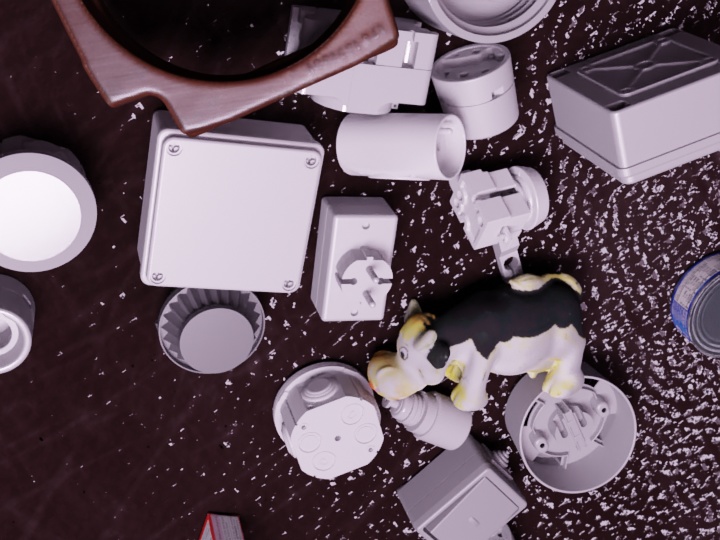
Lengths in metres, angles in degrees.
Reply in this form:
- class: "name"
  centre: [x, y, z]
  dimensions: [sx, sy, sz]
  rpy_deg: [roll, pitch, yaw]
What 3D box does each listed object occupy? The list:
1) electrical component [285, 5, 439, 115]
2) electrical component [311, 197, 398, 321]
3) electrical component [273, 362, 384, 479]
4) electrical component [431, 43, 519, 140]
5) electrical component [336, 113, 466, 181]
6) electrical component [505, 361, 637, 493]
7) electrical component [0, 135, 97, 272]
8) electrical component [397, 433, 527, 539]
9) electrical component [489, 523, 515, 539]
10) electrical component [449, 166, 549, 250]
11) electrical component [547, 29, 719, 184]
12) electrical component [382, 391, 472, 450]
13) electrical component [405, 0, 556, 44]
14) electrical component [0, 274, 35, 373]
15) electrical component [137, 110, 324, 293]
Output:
- class: "electrical component"
  centre: [-0.001, -0.137, 0.706]
  dimensions: [0.089, 0.050, 0.055]
  rpy_deg: [2, 114, -19]
- class: "electrical component"
  centre: [0.000, 0.000, 0.760]
  dimensions: [0.047, 0.075, 0.083]
  rpy_deg: [-1, 116, -17]
- class: "electrical component"
  centre: [-0.023, 0.115, 0.825]
  dimensions: [0.080, 0.051, 0.080]
  rpy_deg: [-7, 117, -14]
- class: "electrical component"
  centre: [0.080, -0.122, 0.738]
  dimensions: [0.055, 0.055, 0.047]
  rpy_deg: [-23, 124, -6]
- class: "electrical component"
  centre: [0.037, -0.084, 0.737]
  dimensions: [0.079, 0.077, 0.044]
  rpy_deg: [-6, 100, -57]
- class: "electrical component"
  centre: [0.171, 0.125, 0.884]
  dimensions: [0.099, 0.064, 0.099]
  rpy_deg: [-7, 117, -14]
- class: "electrical component"
  centre: [-0.211, -0.044, 0.687]
  dimensions: [0.080, 0.051, 0.080]
  rpy_deg: [-7, 117, -14]
- class: "electrical component"
  centre: [0.090, 0.187, 0.891]
  dimensions: [0.096, 0.061, 0.061]
  rpy_deg: [-42, 120, 5]
- class: "electrical component"
  centre: [0.114, 0.250, 0.934]
  dimensions: [0.055, 0.055, 0.047]
  rpy_deg: [-32, 124, 0]
- class: "electrical component"
  centre: [0.103, -0.048, 0.782]
  dimensions: [0.055, 0.066, 0.048]
  rpy_deg: [-15, 154, -19]
- class: "electrical component"
  centre: [0.202, -0.117, 0.748]
  dimensions: [0.109, 0.108, 0.056]
  rpy_deg: [-21, 118, -7]
- class: "electrical component"
  centre: [0.053, 0.115, 0.855]
  dimensions: [0.078, 0.040, 0.040]
  rpy_deg: [24, 107, -26]
- class: "electrical component"
  centre: [0.082, -0.199, 0.695]
  dimensions: [0.108, 0.060, 0.108]
  rpy_deg: [-7, 117, -14]
- class: "electrical component"
  centre: [-0.246, 0.037, 0.718]
  dimensions: [0.055, 0.047, 0.055]
  rpy_deg: [-7, 117, -14]
- class: "electrical component"
  centre: [-0.089, -0.045, 0.721]
  dimensions: [0.109, 0.056, 0.108]
  rpy_deg: [3, 114, -19]
